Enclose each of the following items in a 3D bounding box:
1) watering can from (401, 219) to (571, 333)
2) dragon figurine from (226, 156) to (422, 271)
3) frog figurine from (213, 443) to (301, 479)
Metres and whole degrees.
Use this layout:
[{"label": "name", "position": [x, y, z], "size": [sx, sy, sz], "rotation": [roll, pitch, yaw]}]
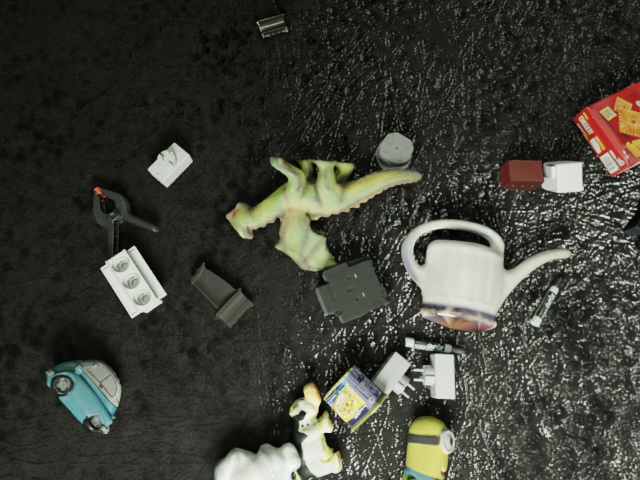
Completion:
[{"label": "watering can", "position": [0.332, 0.077, 1.045], "size": [0.348, 0.103, 0.227], "rotation": [10, 75, 2]}, {"label": "dragon figurine", "position": [0.003, -0.055, 1.095], "size": [0.410, 0.122, 0.242], "rotation": [6, 91, 2]}, {"label": "frog figurine", "position": [-0.113, 0.427, 0.931], "size": [0.139, 0.120, 0.161], "rotation": [37, 66, 23]}]
